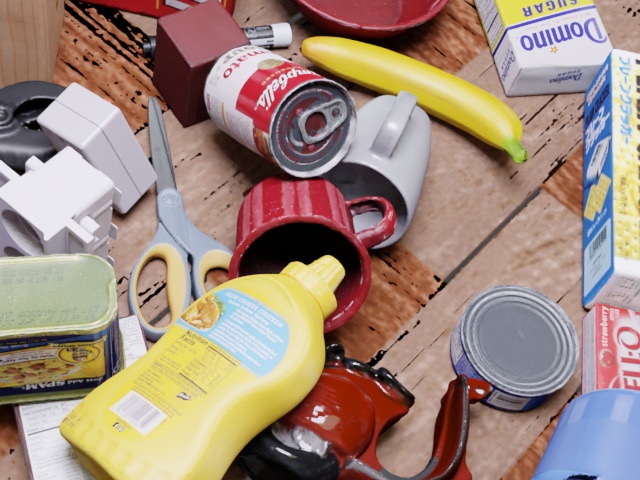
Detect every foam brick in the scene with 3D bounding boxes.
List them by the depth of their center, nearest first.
[{"bbox_3d":[-0.091,-0.133,0.804,0.052,0.078,0.051,-26,69,-24],"label":"foam brick"}]

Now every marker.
[{"bbox_3d":[-0.083,-0.160,0.856,0.121,0.020,0.020,-9,62,-16],"label":"marker"}]

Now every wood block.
[{"bbox_3d":[-0.228,-0.202,0.740,0.090,0.206,0.091,6,59,-9],"label":"wood block"}]

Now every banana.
[{"bbox_3d":[0.082,-0.119,0.844,0.198,0.037,0.069,26,16,11],"label":"banana"}]

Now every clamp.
[{"bbox_3d":[-0.232,-0.069,0.758,0.171,0.039,0.120,-5,61,-15],"label":"clamp"}]

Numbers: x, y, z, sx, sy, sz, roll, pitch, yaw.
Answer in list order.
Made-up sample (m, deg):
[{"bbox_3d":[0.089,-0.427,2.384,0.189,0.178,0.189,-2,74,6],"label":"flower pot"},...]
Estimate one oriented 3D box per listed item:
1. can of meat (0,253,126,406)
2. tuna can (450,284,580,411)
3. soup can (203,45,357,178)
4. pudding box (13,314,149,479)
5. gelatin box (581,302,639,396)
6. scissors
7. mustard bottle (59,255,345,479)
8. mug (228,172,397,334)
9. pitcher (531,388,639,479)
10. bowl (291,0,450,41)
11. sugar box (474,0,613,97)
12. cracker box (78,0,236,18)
[{"bbox_3d":[-0.167,0.052,0.628,0.102,0.084,0.057,-4,58,-12],"label":"can of meat"},{"bbox_3d":[0.136,0.076,0.751,0.086,0.034,0.086,5,58,-9],"label":"tuna can"},{"bbox_3d":[-0.030,-0.092,0.741,0.068,0.068,0.102,-23,33,-23],"label":"soup can"},{"bbox_3d":[-0.144,0.109,0.670,0.090,0.039,0.113,-12,60,-16],"label":"pudding box"},{"bbox_3d":[0.226,0.095,0.761,0.073,0.030,0.089,12,58,-4],"label":"gelatin box"},{"bbox_3d":[-0.090,-0.017,0.771,0.096,0.016,0.201,9,58,-8],"label":"scissors"},{"bbox_3d":[-0.054,0.075,0.632,0.096,0.058,0.191,26,59,39],"label":"mustard bottle"},{"bbox_3d":[-0.005,0.001,0.717,0.117,0.093,0.081,-24,28,9],"label":"mug"},{"bbox_3d":[0.155,0.202,0.619,0.145,0.149,0.242,28,55,5],"label":"pitcher"},{"bbox_3d":[0.031,-0.221,0.895,0.162,0.055,0.162,5,59,-9],"label":"bowl"},{"bbox_3d":[0.184,-0.209,0.926,0.093,0.048,0.176,-6,60,-15],"label":"sugar box"},{"bbox_3d":[-0.160,-0.252,0.809,0.213,0.164,0.072,12,60,-5],"label":"cracker box"}]
